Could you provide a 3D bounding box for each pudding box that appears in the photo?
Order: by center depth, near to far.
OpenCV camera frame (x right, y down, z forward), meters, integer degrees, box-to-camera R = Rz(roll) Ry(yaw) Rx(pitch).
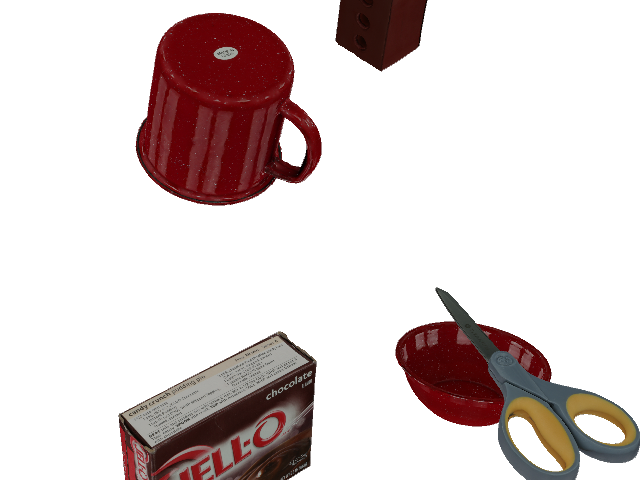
[{"bbox_3d":[-0.056,0.114,0.603,0.113,0.090,0.039,-27,48,-33],"label":"pudding box"}]

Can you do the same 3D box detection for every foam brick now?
[{"bbox_3d":[0.050,-0.186,0.854,0.053,0.078,0.051,36,56,23],"label":"foam brick"}]

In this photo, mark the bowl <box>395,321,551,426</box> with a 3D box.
[{"bbox_3d":[0.156,0.146,1.115,0.162,0.055,0.162,4,24,-2],"label":"bowl"}]

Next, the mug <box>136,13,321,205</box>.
[{"bbox_3d":[-0.052,-0.076,0.643,0.117,0.082,0.093,31,51,11],"label":"mug"}]

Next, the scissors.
[{"bbox_3d":[0.142,0.088,0.706,0.096,0.016,0.202,-1,32,-7],"label":"scissors"}]
